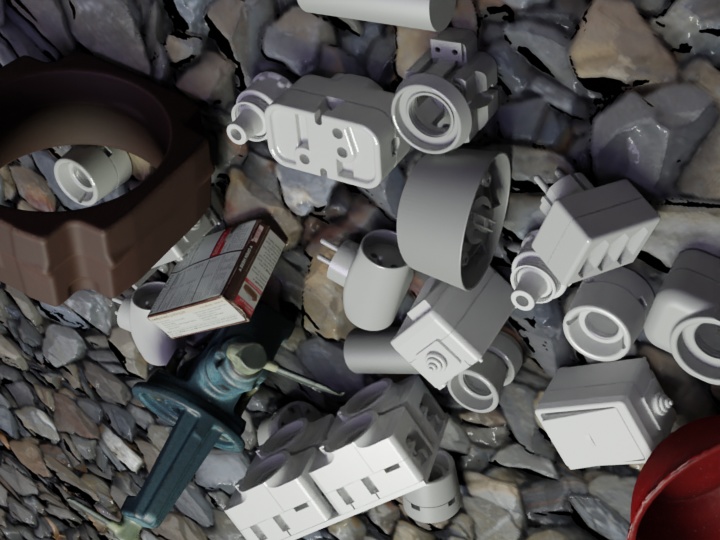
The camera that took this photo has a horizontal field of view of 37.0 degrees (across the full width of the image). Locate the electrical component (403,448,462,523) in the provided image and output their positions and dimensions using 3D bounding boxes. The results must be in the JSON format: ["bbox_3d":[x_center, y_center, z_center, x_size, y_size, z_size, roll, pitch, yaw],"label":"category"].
[{"bbox_3d":[0.065,0.198,0.997,0.055,0.055,0.047,12,128,29],"label":"electrical component"}]

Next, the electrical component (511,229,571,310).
[{"bbox_3d":[0.128,0.004,0.770,0.048,0.062,0.048,21,135,22],"label":"electrical component"}]

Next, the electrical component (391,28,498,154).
[{"bbox_3d":[0.057,-0.115,0.724,0.058,0.057,0.078,15,133,27],"label":"electrical component"}]

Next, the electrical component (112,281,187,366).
[{"bbox_3d":[-0.217,0.048,1.083,0.079,0.044,0.077,20,135,22],"label":"electrical component"}]

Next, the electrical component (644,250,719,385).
[{"bbox_3d":[0.243,0.036,0.715,0.095,0.059,0.053,26,137,17],"label":"electrical component"}]

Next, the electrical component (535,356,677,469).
[{"bbox_3d":[0.191,0.111,0.818,0.096,0.061,0.061,-13,116,43],"label":"electrical component"}]

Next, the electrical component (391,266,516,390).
[{"bbox_3d":[0.068,0.040,0.821,0.061,0.096,0.062,44,139,-3],"label":"electrical component"}]

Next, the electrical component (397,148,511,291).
[{"bbox_3d":[0.072,-0.037,0.750,0.064,0.099,0.099,16,134,34],"label":"electrical component"}]

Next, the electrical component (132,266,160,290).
[{"bbox_3d":[-0.238,-0.016,1.044,0.081,0.042,0.064,44,141,-4],"label":"electrical component"}]

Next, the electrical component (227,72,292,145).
[{"bbox_3d":[-0.077,-0.118,0.817,0.048,0.062,0.048,21,135,22],"label":"electrical component"}]

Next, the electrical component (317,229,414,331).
[{"bbox_3d":[0.000,0.000,0.877,0.079,0.044,0.077,29,138,13],"label":"electrical component"}]

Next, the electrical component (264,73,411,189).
[{"bbox_3d":[-0.013,-0.104,0.784,0.095,0.059,0.053,17,134,25],"label":"electrical component"}]

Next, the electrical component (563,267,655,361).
[{"bbox_3d":[0.177,0.032,0.770,0.055,0.047,0.055,20,135,22],"label":"electrical component"}]

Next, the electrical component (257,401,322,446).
[{"bbox_3d":[-0.069,0.162,1.066,0.055,0.055,0.047,49,142,-9],"label":"electrical component"}]

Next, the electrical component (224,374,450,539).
[{"bbox_3d":[-0.023,0.168,0.954,0.186,0.105,0.060,-28,104,26],"label":"electrical component"}]

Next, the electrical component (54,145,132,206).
[{"bbox_3d":[-0.244,-0.091,0.978,0.055,0.047,0.055,21,135,22],"label":"electrical component"}]

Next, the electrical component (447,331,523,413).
[{"bbox_3d":[0.101,0.080,0.864,0.045,0.055,0.045,21,135,22],"label":"electrical component"}]

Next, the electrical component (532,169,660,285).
[{"bbox_3d":[0.147,-0.039,0.723,0.076,0.066,0.047,56,147,29],"label":"electrical component"}]

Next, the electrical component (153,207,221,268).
[{"bbox_3d":[-0.177,-0.043,0.959,0.096,0.061,0.061,-16,115,44],"label":"electrical component"}]
